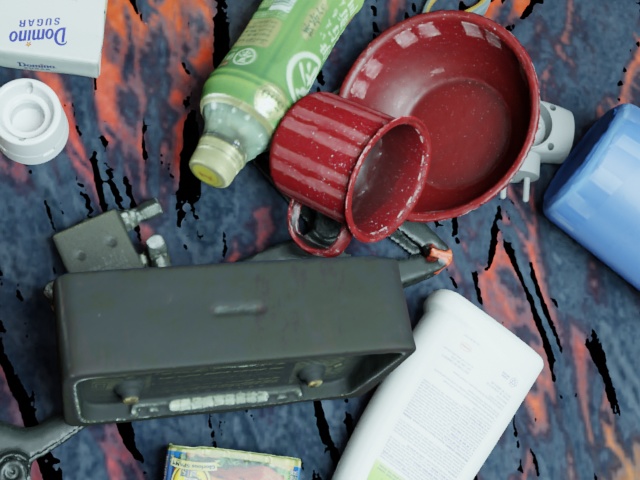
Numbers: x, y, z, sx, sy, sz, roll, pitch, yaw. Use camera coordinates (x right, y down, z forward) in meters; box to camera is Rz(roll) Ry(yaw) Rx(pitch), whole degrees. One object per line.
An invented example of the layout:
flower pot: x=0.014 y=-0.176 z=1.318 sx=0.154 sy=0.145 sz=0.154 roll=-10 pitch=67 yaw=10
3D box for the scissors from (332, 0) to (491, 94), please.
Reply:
scissors: x=0.079 y=-0.131 z=0.857 sx=0.096 sy=0.016 sz=0.201 roll=43 pitch=76 yaw=0

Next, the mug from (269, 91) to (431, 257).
mug: x=0.014 y=-0.045 z=0.753 sx=0.082 sy=0.093 sz=0.117 roll=27 pitch=98 yaw=33

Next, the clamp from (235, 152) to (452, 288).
clamp: x=-0.005 y=0.001 z=0.805 sx=0.210 sy=0.036 sz=0.164 roll=21 pitch=68 yaw=-7

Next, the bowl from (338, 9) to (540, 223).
bowl: x=0.093 y=-0.087 z=0.803 sx=0.162 sy=0.055 sz=0.162 roll=-6 pitch=77 yaw=26

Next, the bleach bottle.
bleach bottle: x=0.055 y=0.164 z=0.778 sx=0.102 sy=0.068 sz=0.250 roll=37 pitch=79 yaw=-1

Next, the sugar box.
sugar box: x=-0.204 y=-0.217 z=0.810 sx=0.093 sy=0.048 sz=0.176 roll=7 pitch=82 yaw=-10

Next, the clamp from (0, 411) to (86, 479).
clamp: x=-0.207 y=0.154 z=0.747 sx=0.171 sy=0.039 sz=0.120 roll=7 pitch=66 yaw=-10

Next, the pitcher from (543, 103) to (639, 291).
pitcher: x=0.301 y=-0.002 z=0.824 sx=0.243 sy=0.149 sz=0.145 roll=36 pitch=91 yaw=1

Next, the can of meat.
can of meat: x=-0.066 y=0.192 z=0.755 sx=0.102 sy=0.057 sz=0.084 roll=9 pitch=76 yaw=-9
